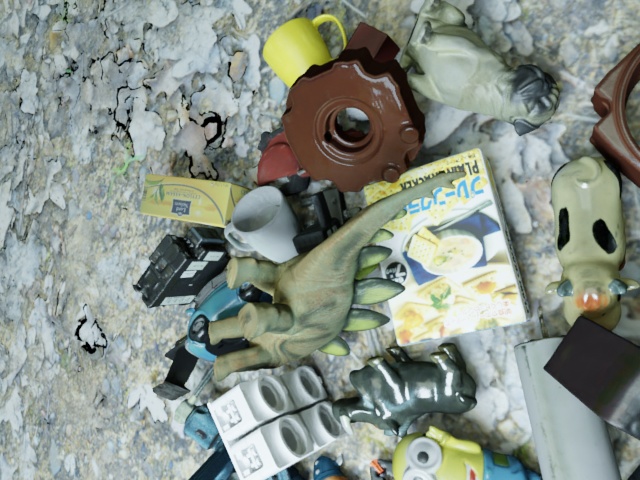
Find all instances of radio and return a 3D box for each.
[{"bbox_3d":[0.338,0.166,0.489,0.230,0.131,0.073,29,97,-3],"label":"radio"}]

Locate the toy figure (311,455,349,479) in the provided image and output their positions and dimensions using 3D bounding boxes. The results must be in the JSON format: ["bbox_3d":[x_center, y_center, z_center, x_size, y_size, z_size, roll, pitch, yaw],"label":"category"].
[{"bbox_3d":[0.038,0.355,0.710,0.064,0.057,0.155,-35,64,-13],"label":"toy figure"}]

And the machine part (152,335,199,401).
[{"bbox_3d":[-0.211,0.187,0.824,0.084,0.139,0.039,-31,113,17],"label":"machine part"}]

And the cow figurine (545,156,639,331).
[{"bbox_3d":[0.293,0.005,0.580,0.086,0.127,0.195,-4,80,30],"label":"cow figurine"}]

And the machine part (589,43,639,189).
[{"bbox_3d":[0.411,-0.136,0.560,0.201,0.087,0.202,-45,66,16],"label":"machine part"}]

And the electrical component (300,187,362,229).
[{"bbox_3d":[0.015,-0.046,0.785,0.094,0.021,0.063,-13,78,26],"label":"electrical component"}]

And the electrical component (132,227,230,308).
[{"bbox_3d":[-0.208,0.040,0.836,0.058,0.115,0.134,46,104,19],"label":"electrical component"}]

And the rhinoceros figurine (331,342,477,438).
[{"bbox_3d":[0.104,0.195,0.690,0.190,0.073,0.112,-17,87,23],"label":"rhinoceros figurine"}]

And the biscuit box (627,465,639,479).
[{"bbox_3d":[0.327,0.312,0.563,0.059,0.062,0.202,37,101,24],"label":"biscuit box"}]

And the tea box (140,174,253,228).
[{"bbox_3d":[-0.186,-0.058,0.847,0.170,0.098,0.068,10,89,26],"label":"tea box"}]

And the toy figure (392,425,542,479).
[{"bbox_3d":[0.174,0.280,0.626,0.180,0.089,0.082,11,54,6],"label":"toy figure"}]

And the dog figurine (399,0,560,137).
[{"bbox_3d":[0.203,-0.221,0.687,0.191,0.121,0.172,19,56,-4],"label":"dog figurine"}]

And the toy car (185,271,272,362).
[{"bbox_3d":[-0.135,0.098,0.802,0.161,0.109,0.103,-46,50,6],"label":"toy car"}]

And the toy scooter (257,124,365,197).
[{"bbox_3d":[-0.022,-0.141,0.775,0.184,0.075,0.135,-18,94,23],"label":"toy scooter"}]

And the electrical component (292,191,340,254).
[{"bbox_3d":[-0.002,-0.002,0.739,0.048,0.075,0.119,-16,104,24],"label":"electrical component"}]

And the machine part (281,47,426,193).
[{"bbox_3d":[0.039,-0.142,0.664,0.180,0.056,0.179,10,126,14],"label":"machine part"}]

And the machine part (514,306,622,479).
[{"bbox_3d":[0.267,0.193,0.581,0.079,0.079,0.243,-17,65,24],"label":"machine part"}]

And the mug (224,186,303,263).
[{"bbox_3d":[-0.075,-0.009,0.773,0.110,0.107,0.081,-25,46,15],"label":"mug"}]

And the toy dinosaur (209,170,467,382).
[{"bbox_3d":[-0.011,0.068,0.642,0.471,0.198,0.105,-53,46,50],"label":"toy dinosaur"}]

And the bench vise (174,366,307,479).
[{"bbox_3d":[-0.125,0.298,0.707,0.224,0.240,0.129,46,101,7],"label":"bench vise"}]
